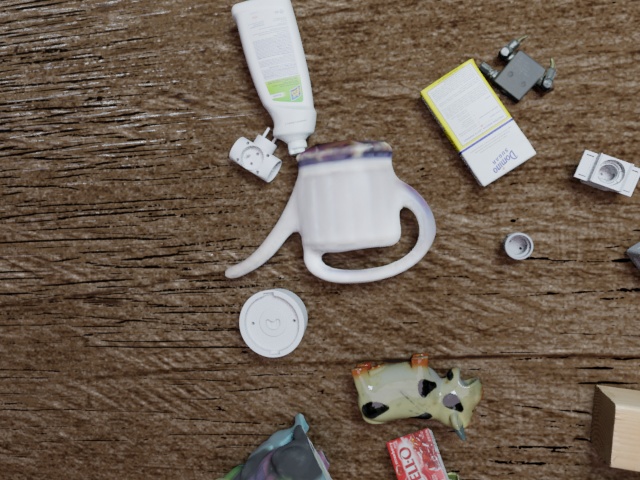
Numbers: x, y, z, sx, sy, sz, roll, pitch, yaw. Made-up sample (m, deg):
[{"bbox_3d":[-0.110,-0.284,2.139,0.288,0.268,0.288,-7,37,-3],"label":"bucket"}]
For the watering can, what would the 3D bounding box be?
[{"bbox_3d":[0.002,-0.041,0.813,0.347,0.104,0.224,-5,89,13],"label":"watering can"}]
